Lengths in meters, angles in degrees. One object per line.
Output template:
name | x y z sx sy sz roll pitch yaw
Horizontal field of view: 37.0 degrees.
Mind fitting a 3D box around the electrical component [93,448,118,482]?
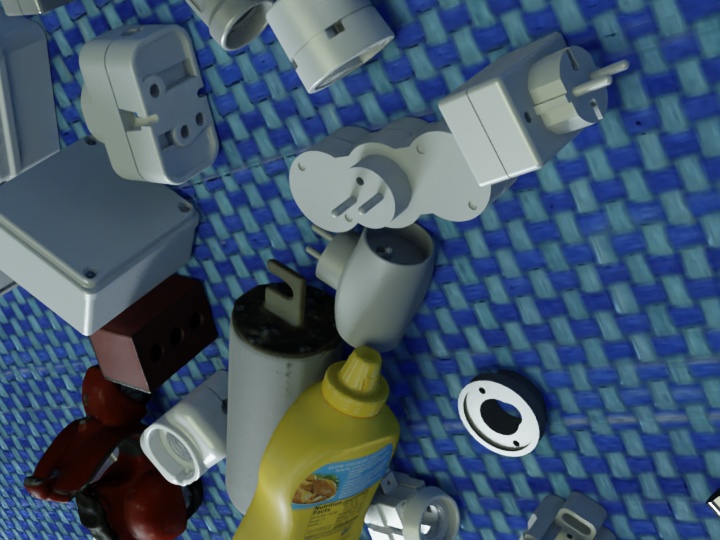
electrical component | -0.233 0.175 0.964 0.045 0.055 0.045 21 130 27

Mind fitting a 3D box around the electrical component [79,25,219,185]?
electrical component | -0.137 -0.106 0.687 0.059 0.054 0.095 9 124 35

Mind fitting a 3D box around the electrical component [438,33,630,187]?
electrical component | 0.090 -0.082 0.508 0.077 0.066 0.047 -16 108 45

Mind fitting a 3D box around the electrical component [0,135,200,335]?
electrical component | -0.188 -0.027 0.745 0.109 0.109 0.056 35 138 15

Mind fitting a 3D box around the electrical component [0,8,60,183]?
electrical component | -0.270 -0.128 0.779 0.078 0.057 0.113 25 132 24

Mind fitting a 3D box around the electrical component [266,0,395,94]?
electrical component | -0.017 -0.129 0.573 0.055 0.055 0.047 -30 94 47

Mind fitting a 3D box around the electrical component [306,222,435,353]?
electrical component | 0.000 0.000 0.656 0.079 0.043 0.077 33 135 17

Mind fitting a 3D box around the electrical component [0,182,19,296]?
electrical component | -0.310 -0.030 0.844 0.109 0.109 0.056 43 134 7

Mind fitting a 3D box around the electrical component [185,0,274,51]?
electrical component | -0.078 -0.155 0.615 0.046 0.040 0.040 48 138 11

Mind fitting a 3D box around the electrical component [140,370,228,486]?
electrical component | -0.128 0.126 0.839 0.053 0.059 0.095 51 137 -1

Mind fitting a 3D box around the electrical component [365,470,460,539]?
electrical component | 0.035 0.171 0.748 0.055 0.048 0.066 2 120 48

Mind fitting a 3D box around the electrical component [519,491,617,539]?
electrical component | 0.121 0.185 0.676 0.058 0.057 0.078 32 134 19

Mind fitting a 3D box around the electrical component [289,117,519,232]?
electrical component | 0.013 -0.047 0.590 0.138 0.074 0.052 -3 116 41

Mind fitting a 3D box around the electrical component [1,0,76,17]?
electrical component | -0.194 -0.206 0.668 0.076 0.047 0.083 7 123 36
